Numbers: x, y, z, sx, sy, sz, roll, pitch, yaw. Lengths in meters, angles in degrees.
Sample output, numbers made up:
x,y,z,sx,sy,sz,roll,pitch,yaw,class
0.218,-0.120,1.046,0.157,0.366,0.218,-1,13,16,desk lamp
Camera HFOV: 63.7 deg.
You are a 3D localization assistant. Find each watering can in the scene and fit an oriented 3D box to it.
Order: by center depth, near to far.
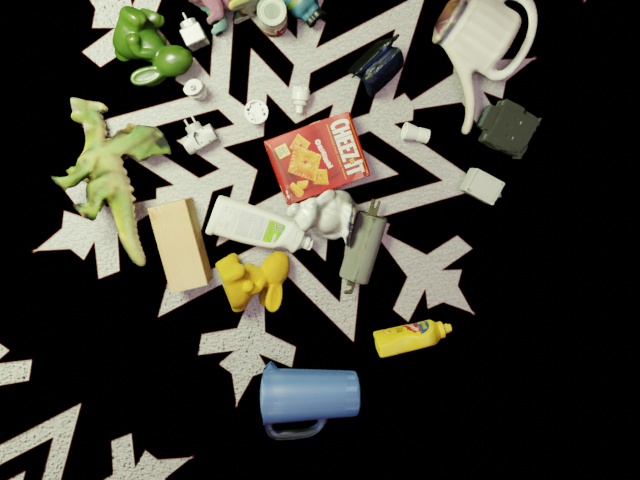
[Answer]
x,y,z,sx,sy,sz,roll,pitch,yaw,class
0.361,-0.442,1.204,0.224,0.347,0.104,31,4,-5,watering can

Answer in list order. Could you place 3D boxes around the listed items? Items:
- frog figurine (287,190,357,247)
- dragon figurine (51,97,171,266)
x,y,z,sx,sy,sz,roll,pitch,yaw,class
0.004,-0.062,1.224,0.159,0.125,0.134,11,-33,2,frog figurine
-0.449,-0.162,1.170,0.243,0.412,0.121,-44,-8,-2,dragon figurine
